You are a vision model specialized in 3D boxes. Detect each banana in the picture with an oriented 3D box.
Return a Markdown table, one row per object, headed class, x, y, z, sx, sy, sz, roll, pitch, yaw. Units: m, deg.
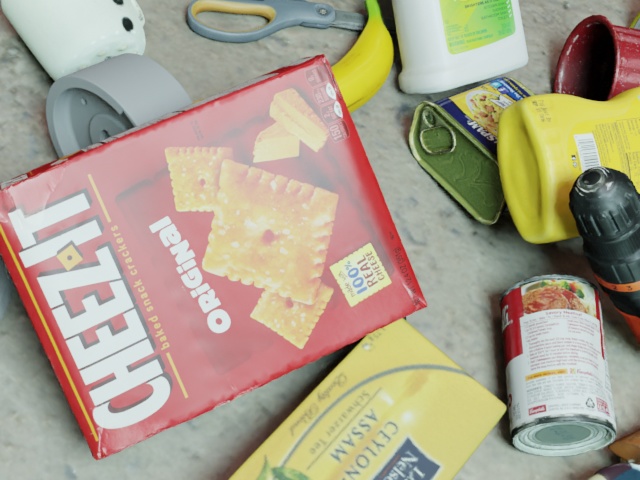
| class | x | y | z | sx | sy | sz | roll | pitch | yaw |
| --- | --- | --- | --- | --- | --- | --- | --- | --- | --- |
| banana | -0.009 | -0.113 | 0.796 | 0.197 | 0.037 | 0.070 | -34 | 66 | -29 |

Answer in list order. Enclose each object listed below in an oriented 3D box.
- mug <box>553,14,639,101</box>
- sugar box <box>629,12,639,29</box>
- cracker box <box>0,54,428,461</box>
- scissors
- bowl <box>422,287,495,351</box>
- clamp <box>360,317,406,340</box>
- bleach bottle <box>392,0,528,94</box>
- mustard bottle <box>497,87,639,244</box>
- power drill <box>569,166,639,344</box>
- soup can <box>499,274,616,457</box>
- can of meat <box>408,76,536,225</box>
| class | x | y | z | sx | sy | sz | roll | pitch | yaw |
| --- | --- | --- | --- | --- | --- | --- | --- | --- | --- |
| mug | 0.239 | -0.128 | 0.845 | 0.081 | 0.093 | 0.117 | 6 | 22 | -17 |
| sugar box | 0.309 | -0.130 | 0.852 | 0.048 | 0.093 | 0.176 | -5 | 62 | -16 |
| cracker box | -0.066 | 0.006 | 0.622 | 0.213 | 0.072 | 0.164 | -24 | 100 | -12 |
| scissors | -0.011 | -0.194 | 0.854 | 0.201 | 0.016 | 0.096 | -7 | 62 | -19 |
| bowl | 0.120 | 0.092 | 0.800 | 0.055 | 0.162 | 0.162 | -3 | 56 | 17 |
| clamp | -0.005 | 0.001 | 0.727 | 0.120 | 0.039 | 0.171 | -18 | 66 | -20 |
| bleach bottle | 0.086 | -0.243 | 0.797 | 0.102 | 0.068 | 0.251 | -20 | 105 | -24 |
| mustard bottle | 0.216 | -0.057 | 0.735 | 0.191 | 0.058 | 0.096 | -9 | 84 | -25 |
| power drill | 0.253 | -0.028 | 0.688 | 0.187 | 0.184 | 0.057 | -41 | 43 | -2 |
| soup can | 0.155 | 0.083 | 0.702 | 0.068 | 0.069 | 0.102 | 7 | 59 | -10 |
| can of meat | 0.130 | -0.070 | 0.785 | 0.083 | 0.057 | 0.102 | -24 | 54 | -27 |
